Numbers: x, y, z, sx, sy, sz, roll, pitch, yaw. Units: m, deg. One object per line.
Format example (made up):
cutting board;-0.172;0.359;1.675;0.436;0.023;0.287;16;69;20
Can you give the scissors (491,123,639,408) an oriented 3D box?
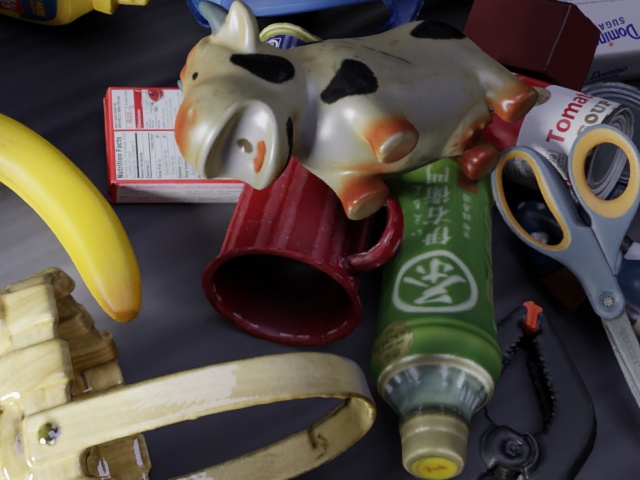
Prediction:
scissors;0.180;0.018;0.626;0.096;0.016;0.202;-38;85;12

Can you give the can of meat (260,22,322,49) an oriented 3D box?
can of meat;-0.006;-0.074;0.674;0.102;0.058;0.084;27;52;-21

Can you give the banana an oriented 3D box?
banana;-0.172;-0.027;0.640;0.198;0.037;0.069;36;52;6

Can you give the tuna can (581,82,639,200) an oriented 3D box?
tuna can;0.204;-0.066;0.739;0.086;0.034;0.086;5;59;-8

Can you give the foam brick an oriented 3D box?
foam brick;0.142;-0.135;0.730;0.078;0.052;0.051;22;90;39

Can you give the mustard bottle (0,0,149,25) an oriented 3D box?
mustard bottle;-0.204;-0.186;0.694;0.191;0.096;0.058;14;58;-3

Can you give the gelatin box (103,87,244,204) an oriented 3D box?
gelatin box;-0.092;-0.060;0.681;0.089;0.030;0.073;-2;62;-13

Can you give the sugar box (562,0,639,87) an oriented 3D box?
sugar box;0.188;-0.198;0.808;0.093;0.048;0.176;-8;65;-15

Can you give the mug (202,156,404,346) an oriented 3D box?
mug;-0.004;0.001;0.619;0.093;0.117;0.081;47;43;-35

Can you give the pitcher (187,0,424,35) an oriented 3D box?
pitcher;0.024;-0.215;0.748;0.242;0.149;0.145;-9;47;-20

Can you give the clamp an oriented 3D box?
clamp;0.096;0.127;0.603;0.164;0.036;0.210;7;55;1

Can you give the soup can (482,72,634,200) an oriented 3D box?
soup can;0.140;-0.068;0.688;0.102;0.068;0.068;23;55;31

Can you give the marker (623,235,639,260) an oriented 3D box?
marker;0.228;0.025;0.698;0.121;0.020;0.020;35;60;10
